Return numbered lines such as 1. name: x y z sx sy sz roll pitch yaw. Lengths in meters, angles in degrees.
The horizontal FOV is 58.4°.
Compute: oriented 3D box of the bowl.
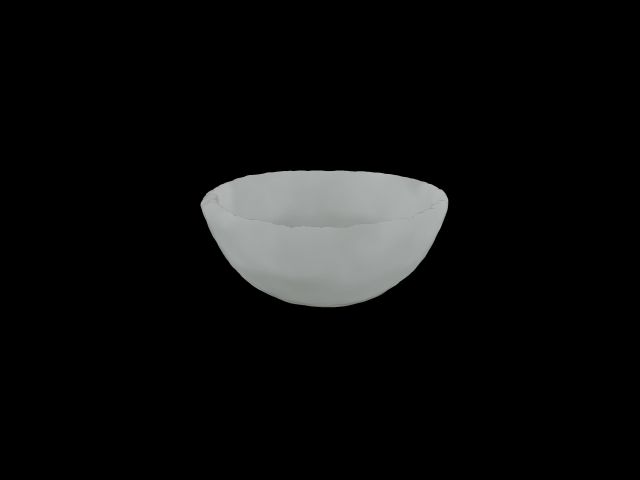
1. bowl: 0.004 0.001 0.400 0.167 0.075 0.167 0 18 0
